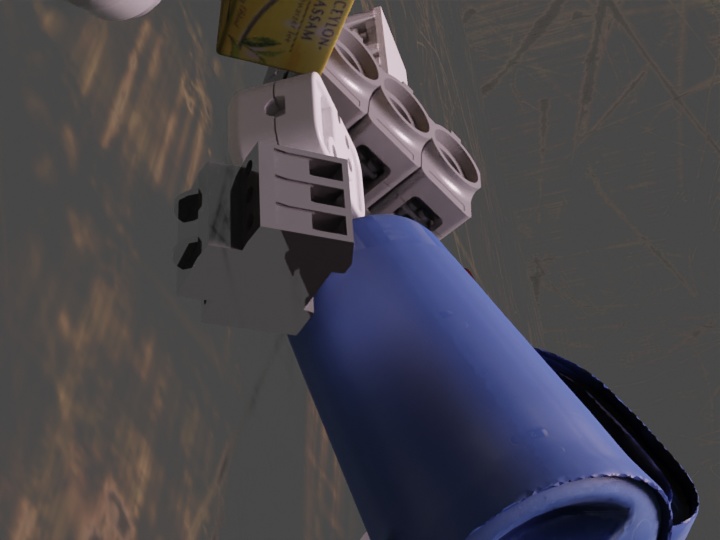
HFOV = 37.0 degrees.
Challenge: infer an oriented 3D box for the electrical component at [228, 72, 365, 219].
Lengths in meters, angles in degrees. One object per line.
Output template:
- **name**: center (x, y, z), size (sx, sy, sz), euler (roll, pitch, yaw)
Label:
- **electrical component**: center (-0.039, -0.064, 0.627), size (0.095, 0.059, 0.053), euler (60, 21, -56)

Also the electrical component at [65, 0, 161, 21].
- **electrical component**: center (-0.100, -0.123, 0.442), size (0.062, 0.043, 0.043), euler (6, 72, -79)

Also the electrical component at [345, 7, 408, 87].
- **electrical component**: center (0.005, -0.126, 0.889), size (0.089, 0.062, 0.150), euler (59, 23, -58)

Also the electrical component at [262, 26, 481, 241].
- **electrical component**: center (0.009, -0.092, 0.723), size (0.150, 0.062, 0.089), euler (42, 27, -21)

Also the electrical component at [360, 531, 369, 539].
- **electrical component**: center (0.027, 0.156, 0.731), size (0.138, 0.052, 0.073), euler (-80, 156, -61)
